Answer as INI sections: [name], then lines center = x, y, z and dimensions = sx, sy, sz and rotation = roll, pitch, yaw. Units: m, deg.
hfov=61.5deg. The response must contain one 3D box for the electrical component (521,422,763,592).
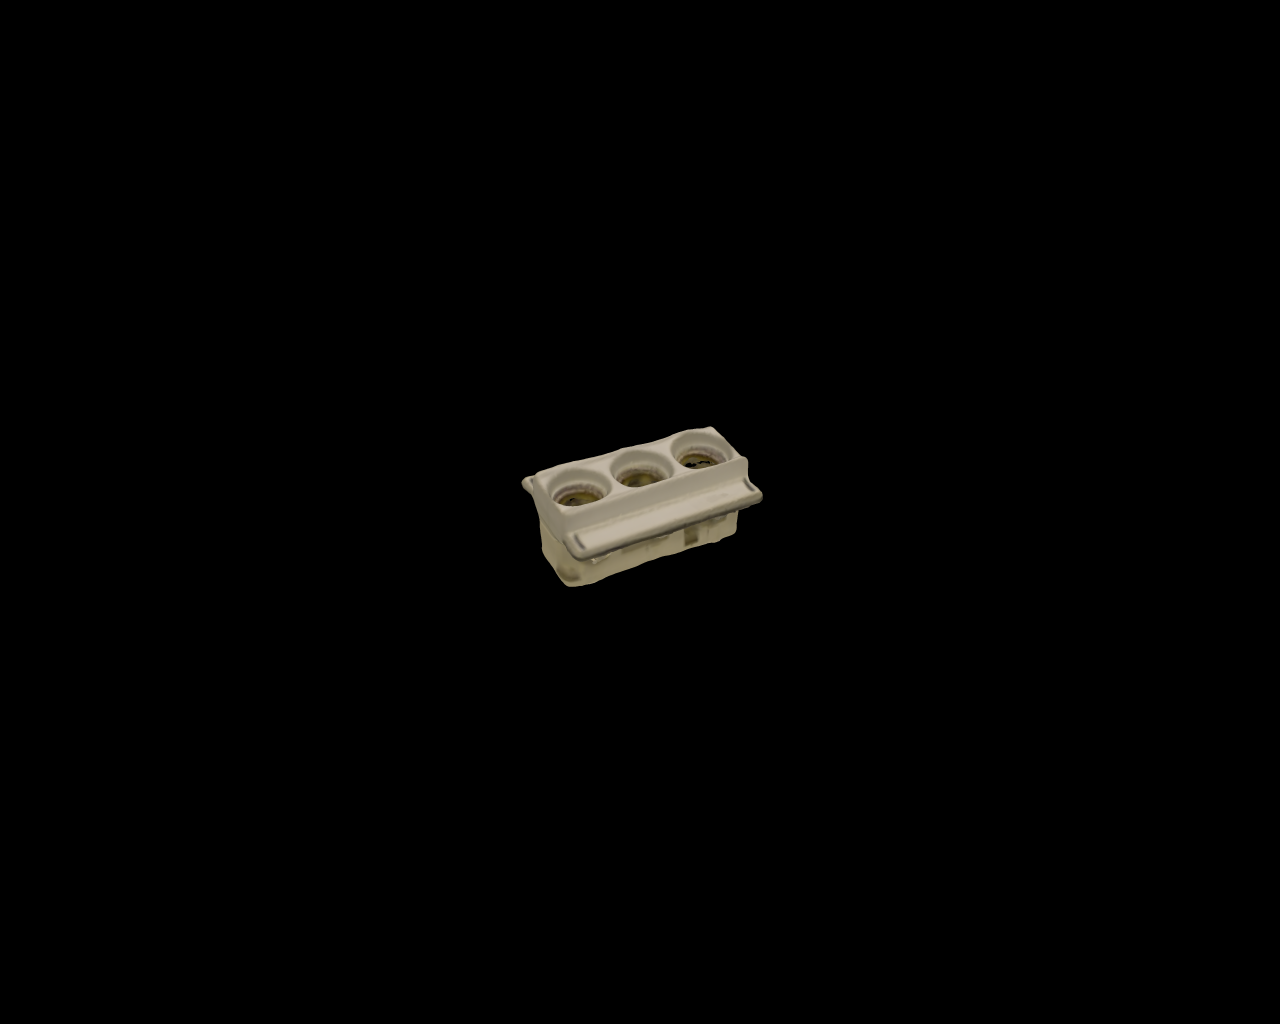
[electrical component]
center = 0.001, -0.003, 0.650
dimensions = 0.121, 0.063, 0.079
rotation = -17, 40, -22
